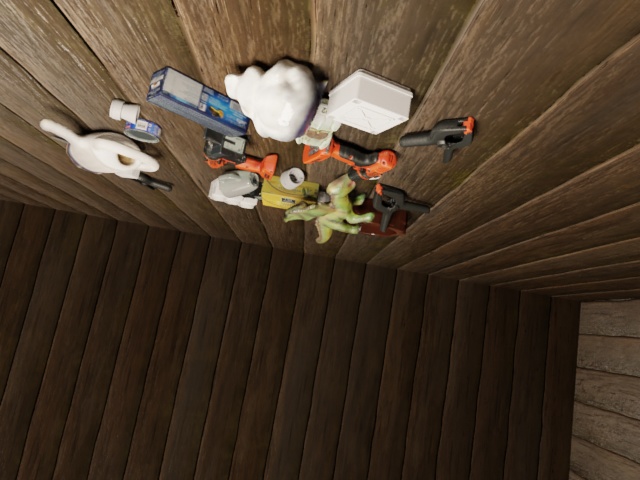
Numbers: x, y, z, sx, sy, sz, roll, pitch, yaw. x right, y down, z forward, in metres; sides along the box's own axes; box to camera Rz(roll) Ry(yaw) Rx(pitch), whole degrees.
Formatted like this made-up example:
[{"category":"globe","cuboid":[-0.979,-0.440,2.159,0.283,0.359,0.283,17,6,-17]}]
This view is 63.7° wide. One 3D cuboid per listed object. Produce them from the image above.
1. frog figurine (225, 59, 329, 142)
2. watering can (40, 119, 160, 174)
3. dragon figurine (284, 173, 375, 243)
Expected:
[{"category":"frog figurine","cuboid":[-0.081,-0.238,0.851,0.159,0.126,0.134,21,135,-11]},{"category":"watering can","cuboid":[-0.605,-0.248,1.381,0.224,0.105,0.345,3,170,40]},{"category":"dragon figurine","cuboid":[0.005,-0.077,1.533,0.242,0.124,0.403,8,150,-30]}]
